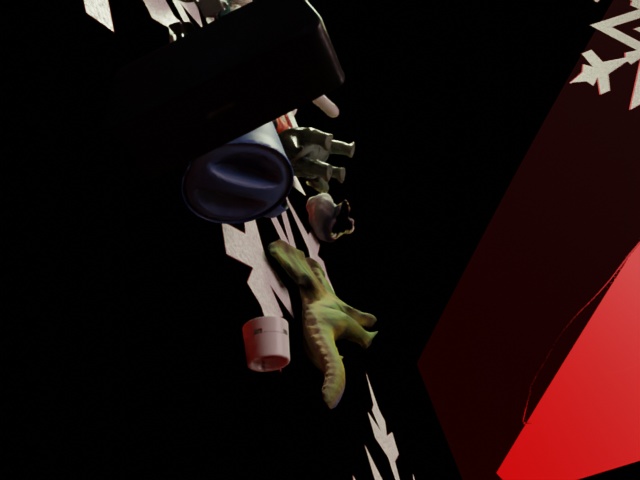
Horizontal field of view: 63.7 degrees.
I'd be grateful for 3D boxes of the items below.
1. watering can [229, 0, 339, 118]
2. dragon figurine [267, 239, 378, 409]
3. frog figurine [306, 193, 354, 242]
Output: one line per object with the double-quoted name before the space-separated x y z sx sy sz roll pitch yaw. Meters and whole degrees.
"watering can" -0.100 -0.420 1.213 0.344 0.104 0.226 49 -8 -20
"dragon figurine" -0.018 0.108 0.864 0.243 0.122 0.411 51 7 3
"frog figurine" 0.004 -0.070 1.387 0.161 0.123 0.135 28 -12 41
